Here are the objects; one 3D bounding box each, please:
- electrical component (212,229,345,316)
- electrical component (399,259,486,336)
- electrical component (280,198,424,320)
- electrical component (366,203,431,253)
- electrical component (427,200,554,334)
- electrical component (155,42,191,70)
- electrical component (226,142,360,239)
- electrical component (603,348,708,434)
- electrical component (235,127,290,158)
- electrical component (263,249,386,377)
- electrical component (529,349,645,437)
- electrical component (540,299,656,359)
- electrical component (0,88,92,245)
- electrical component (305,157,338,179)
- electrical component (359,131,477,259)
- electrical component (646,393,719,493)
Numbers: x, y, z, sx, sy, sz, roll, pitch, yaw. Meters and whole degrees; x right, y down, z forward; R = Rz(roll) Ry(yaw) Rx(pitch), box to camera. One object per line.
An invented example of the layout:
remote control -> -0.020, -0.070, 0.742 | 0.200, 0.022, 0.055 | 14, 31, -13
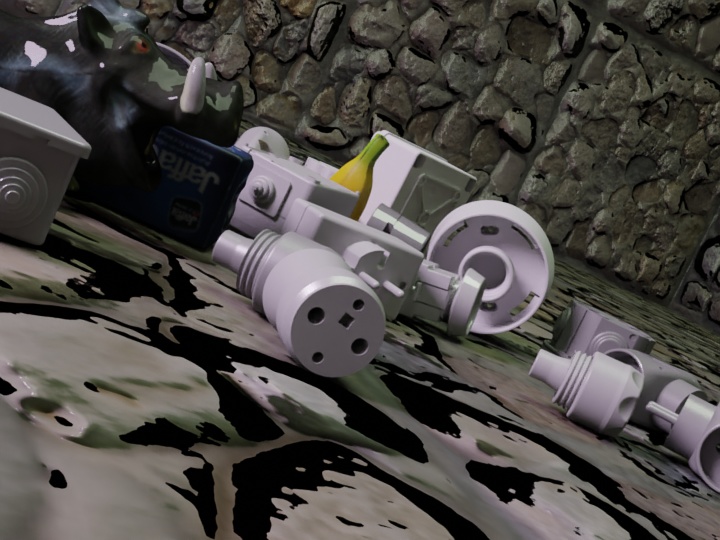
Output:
electrical component -> -0.041, 0.001, 0.522 | 0.062, 0.043, 0.043 | 25, 7, 12
electrical component -> 0.053, 0.017, 0.729 | 0.055, 0.048, 0.066 | 19, 6, 13
electrical component -> 0.000, 0.000, 0.654 | 0.083, 0.047, 0.076 | 20, 8, -34
electrical component -> 0.025, -0.018, 0.855 | 0.047, 0.055, 0.055 | 29, 7, 5
electrical component -> 0.095, -0.001, 0.805 | 0.099, 0.099, 0.064 | 26, 13, 6
electrical component -> -0.142, -0.097, 0.698 | 0.099, 0.099, 0.064 | 26, 0, 7
electrical component -> -0.053, -0.042, 0.725 | 0.062, 0.061, 0.096 | 29, 9, 20
electrical component -> 0.207, 0.089, 0.727 | 0.077, 0.043, 0.079 | 19, 9, -41
electrical component -> -0.075, -0.062, 0.834 | 0.079, 0.043, 0.077 | 57, 25, -20
electrical component -> -0.016, 0.018, 0.468 | 0.045, 0.045, 0.055 | 23, 8, -20
electrical component -> 0.130, 0.067, 0.627 | 0.062, 0.043, 0.043 | 25, 7, 9
electrical component -> 0.185, 0.061, 0.833 | 0.080, 0.051, 0.080 | 25, 7, -3
electrical component -> -0.171, -0.054, 0.453 | 0.100, 0.048, 0.100 | 21, 8, -31
electrical component -> -0.034, -0.067, 0.997 | 0.058, 0.057, 0.078 | 24, 7, -11
electrical component -> 0.039, -0.058, 0.979 | 0.056, 0.108, 0.109 | 33, 10, 36
electrical component -> 0.211, 0.100, 0.652 | 0.079, 0.044, 0.077 | 28, 7, 18
